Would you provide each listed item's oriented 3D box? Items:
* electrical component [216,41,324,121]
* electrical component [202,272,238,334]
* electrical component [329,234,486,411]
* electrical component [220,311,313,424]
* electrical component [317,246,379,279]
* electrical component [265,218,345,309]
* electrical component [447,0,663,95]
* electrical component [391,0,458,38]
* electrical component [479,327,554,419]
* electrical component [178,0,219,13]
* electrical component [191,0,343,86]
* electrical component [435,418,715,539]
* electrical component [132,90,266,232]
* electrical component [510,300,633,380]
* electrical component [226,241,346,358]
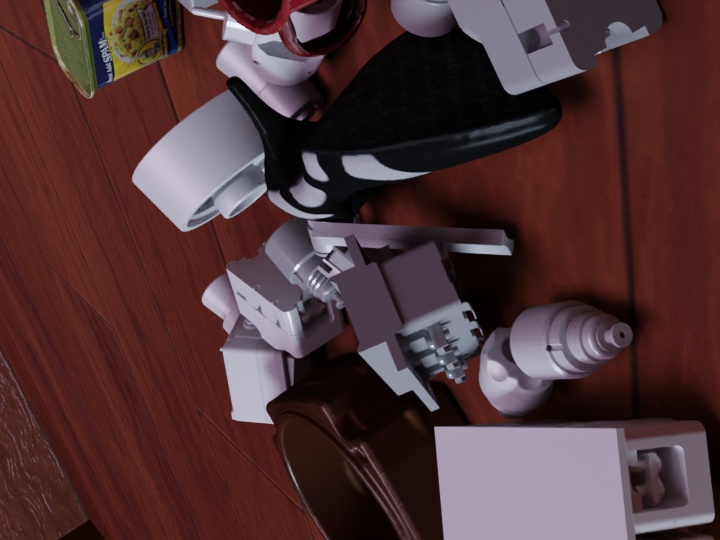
[{"bbox_3d":[-0.054,-0.120,0.682,0.065,0.044,0.044,50,156,7],"label":"electrical component"},{"bbox_3d":[-0.109,0.034,0.967,0.055,0.045,0.045,48,154,21],"label":"electrical component"},{"bbox_3d":[0.032,0.028,0.611,0.121,0.063,0.078,55,-168,-69],"label":"electrical component"},{"bbox_3d":[-0.076,0.076,0.911,0.061,0.061,0.096,3,125,12],"label":"electrical component"},{"bbox_3d":[0.000,0.000,0.705,0.046,0.040,0.040,38,155,-1],"label":"electrical component"},{"bbox_3d":[-0.035,-0.003,0.784,0.078,0.040,0.040,49,155,20],"label":"electrical component"},{"bbox_3d":[0.069,-0.122,0.427,0.089,0.050,0.056,63,156,-10],"label":"electrical component"},{"bbox_3d":[0.035,-0.137,0.488,0.044,0.044,0.065,52,160,15],"label":"electrical component"},{"bbox_3d":[0.090,0.063,0.618,0.043,0.043,0.062,44,154,30],"label":"electrical component"},{"bbox_3d":[-0.084,-0.193,0.641,0.075,0.047,0.083,45,153,28],"label":"electrical component"},{"bbox_3d":[-0.056,-0.146,0.613,0.077,0.079,0.043,127,149,-65],"label":"electrical component"},{"bbox_3d":[0.114,0.136,0.586,0.186,0.060,0.105,162,105,-66],"label":"electrical component"},{"bbox_3d":[-0.096,-0.071,0.744,0.060,0.108,0.108,51,156,2],"label":"electrical component"},{"bbox_3d":[0.110,0.035,0.549,0.040,0.040,0.078,61,156,-6],"label":"electrical component"},{"bbox_3d":[-0.058,0.025,0.850,0.089,0.050,0.055,34,146,44],"label":"electrical component"}]
